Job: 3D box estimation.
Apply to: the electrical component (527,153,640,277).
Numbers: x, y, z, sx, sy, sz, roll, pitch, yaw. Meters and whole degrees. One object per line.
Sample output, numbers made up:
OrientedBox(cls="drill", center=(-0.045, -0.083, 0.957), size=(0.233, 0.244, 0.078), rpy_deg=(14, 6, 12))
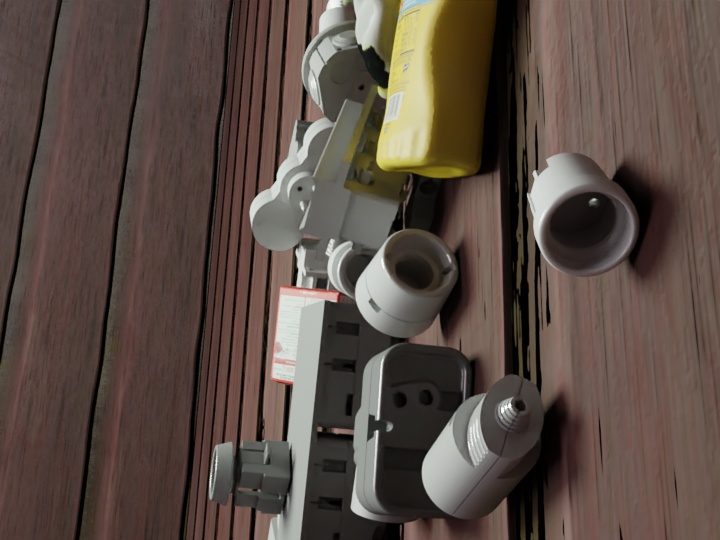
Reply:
OrientedBox(cls="electrical component", center=(0.089, -0.024, 0.441), size=(0.046, 0.040, 0.040), rpy_deg=(-93, 14, -64))

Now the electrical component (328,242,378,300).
OrientedBox(cls="electrical component", center=(0.000, 0.000, 0.841), size=(0.055, 0.045, 0.045), rpy_deg=(-160, 77, -78))

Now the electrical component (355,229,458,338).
OrientedBox(cls="electrical component", center=(0.030, 0.007, 0.671), size=(0.047, 0.055, 0.055), rpy_deg=(120, 155, -54))

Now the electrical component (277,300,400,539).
OrientedBox(cls="electrical component", center=(-0.016, 0.121, 0.808), size=(0.105, 0.060, 0.186), rpy_deg=(158, 118, -77))

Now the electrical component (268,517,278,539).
OrientedBox(cls="electrical component", center=(-0.054, 0.262, 0.934), size=(0.089, 0.050, 0.055), rpy_deg=(-124, 42, -73))

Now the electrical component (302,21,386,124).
OrientedBox(cls="electrical component", center=(-0.004, -0.156, 0.870), size=(0.051, 0.080, 0.080), rpy_deg=(-113, 32, -57))

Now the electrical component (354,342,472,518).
OrientedBox(cls="electrical component", center=(0.029, 0.094, 0.622), size=(0.059, 0.054, 0.095), rpy_deg=(137, 138, -72))

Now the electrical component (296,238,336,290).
OrientedBox(cls="electrical component", center=(-0.038, 0.006, 1.031), size=(0.081, 0.042, 0.063), rpy_deg=(-117, 35, -71))

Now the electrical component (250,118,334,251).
OrientedBox(cls="electrical component", center=(-0.050, -0.075, 1.009), size=(0.138, 0.052, 0.073), rpy_deg=(-51, 20, 12))

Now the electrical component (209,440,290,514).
OrientedBox(cls="electrical component", center=(-0.085, 0.157, 0.824), size=(0.048, 0.055, 0.066), rpy_deg=(-97, 18, -50))

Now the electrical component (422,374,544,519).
OrientedBox(cls="electrical component", center=(0.061, 0.081, 0.503), size=(0.081, 0.043, 0.043), rpy_deg=(113, 160, -53))

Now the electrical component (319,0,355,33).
OrientedBox(cls="electrical component", center=(-0.019, -0.241, 1.077), size=(0.043, 0.043, 0.081), rpy_deg=(115, 159, -56))

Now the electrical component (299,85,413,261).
OrientedBox(cls="electrical component", center=(0.004, -0.066, 0.753), size=(0.121, 0.063, 0.078), rpy_deg=(-73, 0, -56))

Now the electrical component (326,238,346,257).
OrientedBox(cls="electrical component", center=(-0.014, -0.045, 0.936), size=(0.043, 0.043, 0.081), rpy_deg=(-107, 26, -63))

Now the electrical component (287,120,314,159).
OrientedBox(cls="electrical component", center=(-0.044, -0.099, 1.084), size=(0.050, 0.056, 0.089), rpy_deg=(-95, 17, -46))

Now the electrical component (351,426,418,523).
OrientedBox(cls="electrical component", center=(0.021, 0.113, 0.677), size=(0.043, 0.043, 0.081), rpy_deg=(-154, 71, -78))
